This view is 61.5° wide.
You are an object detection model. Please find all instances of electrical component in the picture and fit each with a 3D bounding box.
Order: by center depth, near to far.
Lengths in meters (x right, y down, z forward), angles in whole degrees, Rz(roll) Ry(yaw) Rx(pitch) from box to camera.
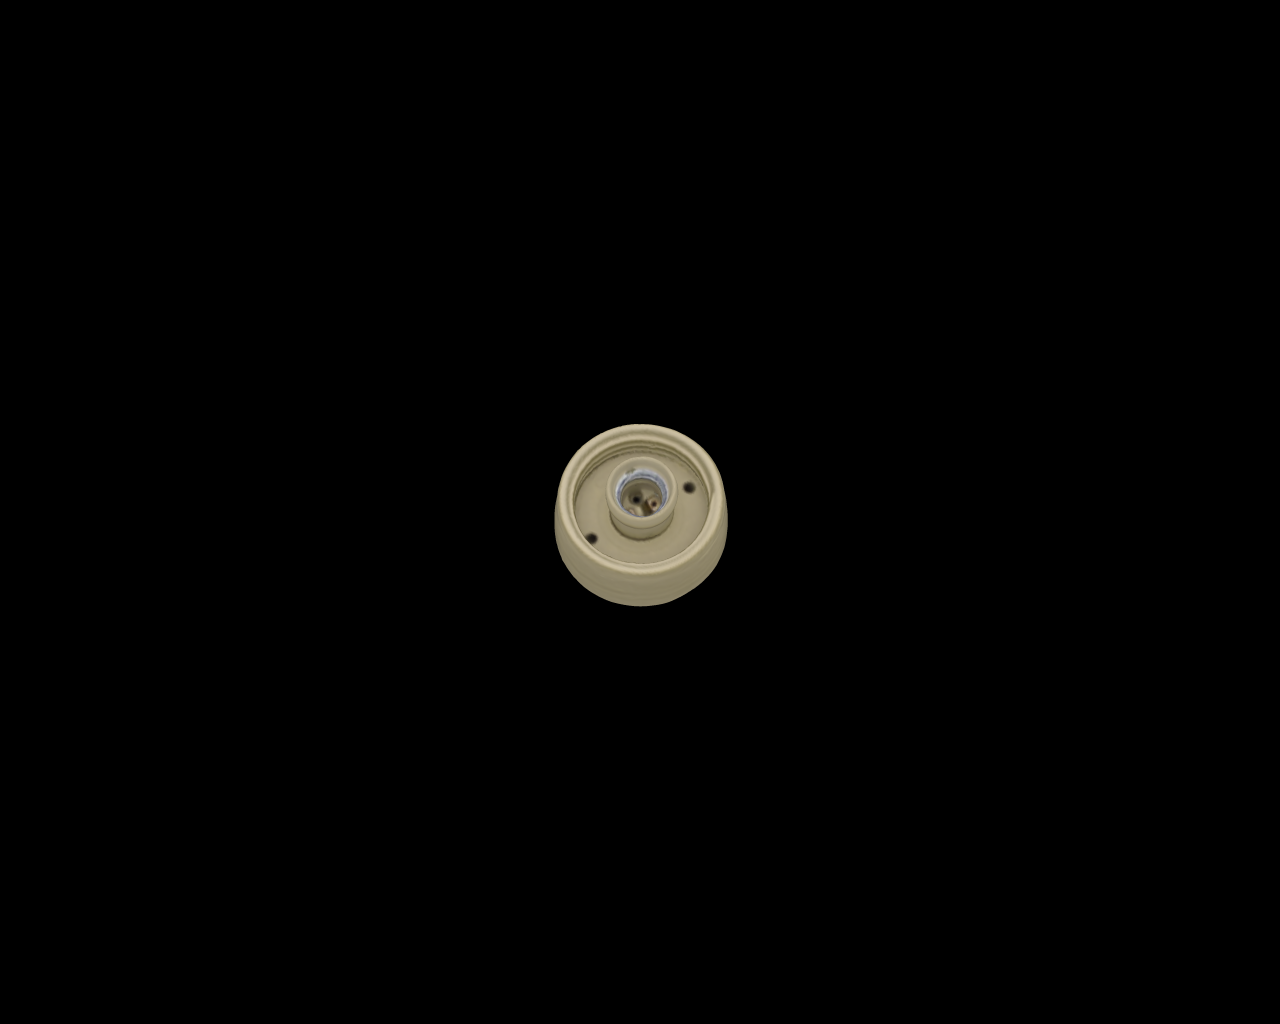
[{"bbox_3d":[0.001,-0.003,0.650,0.108,0.108,0.060,0,-24,0],"label":"electrical component"}]
